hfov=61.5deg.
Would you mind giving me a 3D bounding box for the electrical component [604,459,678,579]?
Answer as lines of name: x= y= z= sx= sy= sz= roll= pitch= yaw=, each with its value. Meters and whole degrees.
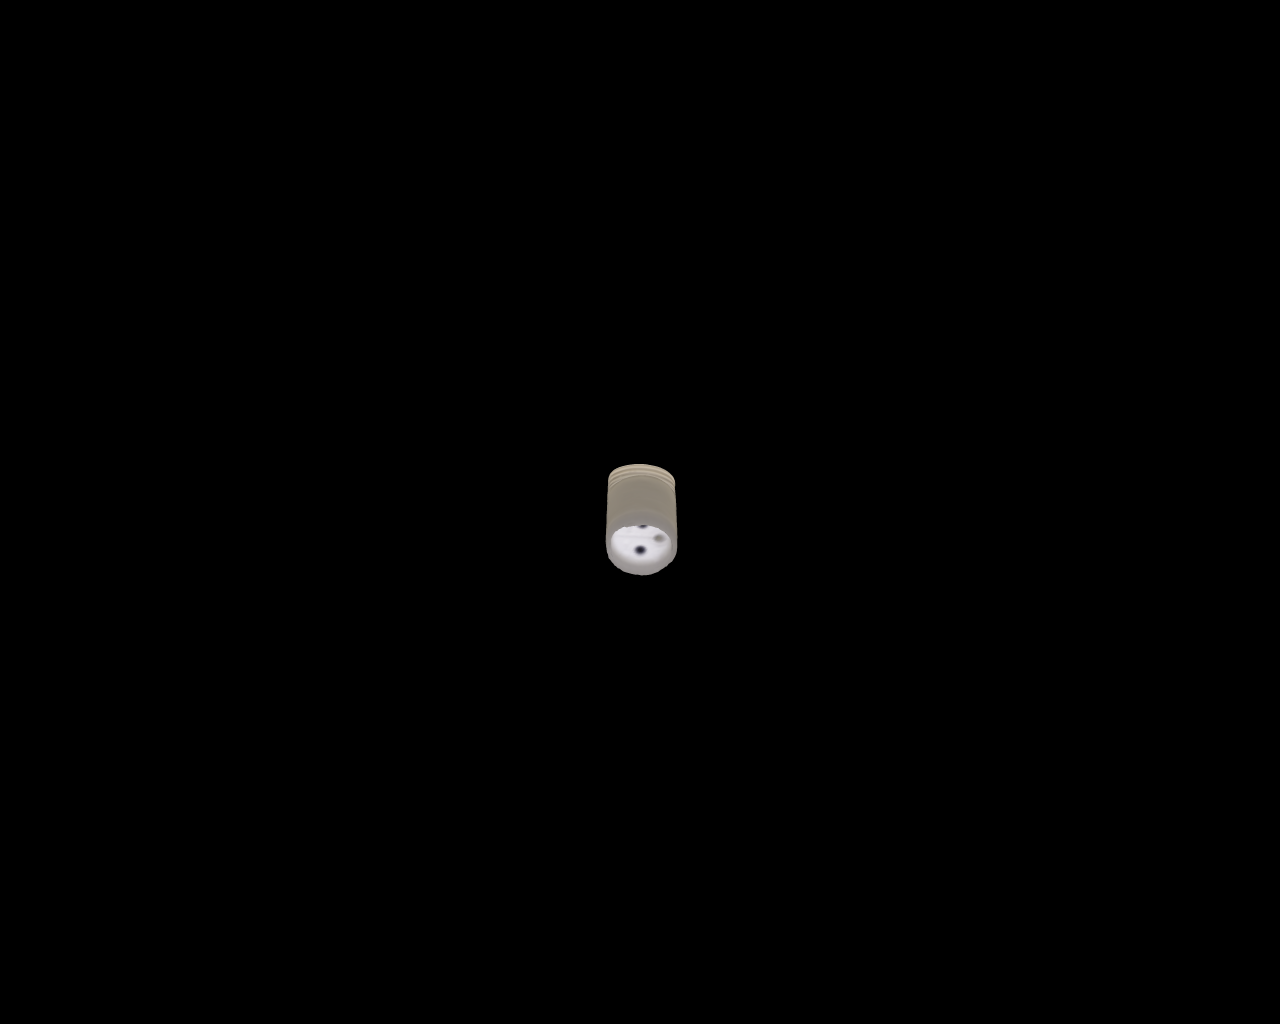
electrical component: x=0.001 y=-0.003 z=0.650 sx=0.043 sy=0.043 sz=0.081 roll=0 pitch=40 yaw=0
